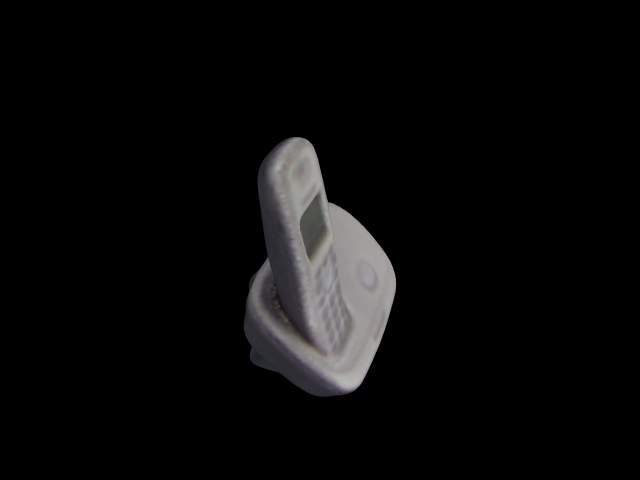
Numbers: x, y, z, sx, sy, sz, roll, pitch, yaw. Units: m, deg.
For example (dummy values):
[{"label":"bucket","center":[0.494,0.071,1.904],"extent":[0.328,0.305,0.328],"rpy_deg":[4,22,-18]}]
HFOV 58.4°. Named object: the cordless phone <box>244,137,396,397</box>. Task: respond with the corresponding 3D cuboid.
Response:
[{"label":"cordless phone","center":[0.004,0.001,0.400],"extent":[0.094,0.185,0.148],"rpy_deg":[11,39,14]}]
